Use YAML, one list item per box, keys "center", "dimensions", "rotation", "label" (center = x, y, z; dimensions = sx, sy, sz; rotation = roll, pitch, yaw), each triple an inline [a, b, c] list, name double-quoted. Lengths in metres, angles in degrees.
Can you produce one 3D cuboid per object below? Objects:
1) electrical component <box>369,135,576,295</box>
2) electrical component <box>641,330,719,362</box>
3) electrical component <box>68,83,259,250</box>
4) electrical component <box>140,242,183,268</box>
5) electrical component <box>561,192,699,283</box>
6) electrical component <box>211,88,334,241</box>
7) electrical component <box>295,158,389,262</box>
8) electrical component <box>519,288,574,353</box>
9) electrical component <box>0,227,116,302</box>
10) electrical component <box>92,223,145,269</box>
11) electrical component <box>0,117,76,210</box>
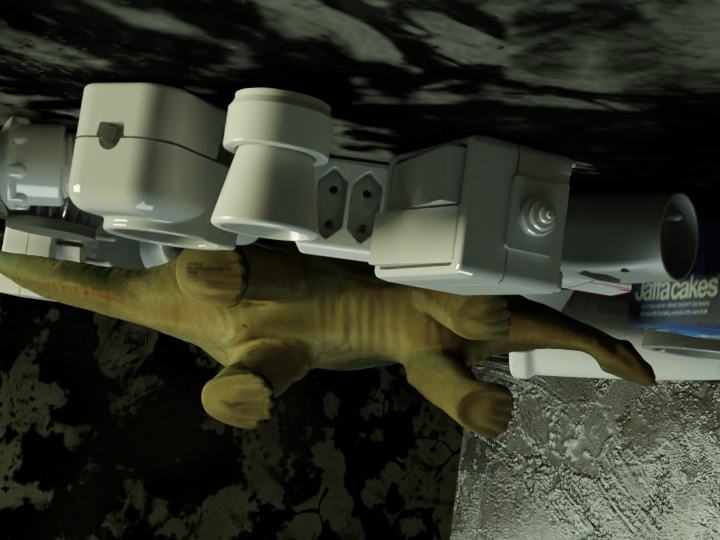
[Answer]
- center: [0.050, -0.023, 0.487]
  dimensions: [0.061, 0.061, 0.096]
  rotation: [11, 174, -26]
  label: "electrical component"
- center: [0.259, 0.033, 0.767]
  dimensions: [0.108, 0.060, 0.108]
  rotation: [8, 175, 1]
  label: "electrical component"
- center: [-0.084, -0.043, 0.490]
  dimensions: [0.054, 0.059, 0.095]
  rotation: [5, 174, 28]
  label: "electrical component"
- center: [-0.138, -0.019, 0.837]
  dimensions: [0.055, 0.055, 0.047]
  rotation: [10, 170, -25]
  label: "electrical component"
- center: [0.136, -0.014, 0.553]
  dimensions: [0.077, 0.043, 0.079]
  rotation: [3, 172, 41]
  label: "electrical component"
- center: [-0.036, -0.043, 0.445]
  dimensions: [0.045, 0.055, 0.045]
  rotation: [8, 174, 1]
  label: "electrical component"
- center: [0.011, -0.027, 0.581]
  dimensions: [0.083, 0.047, 0.075]
  rotation: [8, 174, 1]
  label: "electrical component"
- center: [0.104, 0.016, 0.803]
  dimensions: [0.099, 0.064, 0.099]
  rotation: [20, -159, -8]
  label: "electrical component"
- center: [-0.219, -0.018, 0.797]
  dimensions: [0.076, 0.083, 0.047]
  rotation: [7, 174, 6]
  label: "electrical component"
- center: [-0.210, -0.021, 0.898]
  dimensions: [0.109, 0.056, 0.109]
  rotation: [12, 173, -35]
  label: "electrical component"
- center: [-0.155, -0.054, 0.559]
  dimensions: [0.062, 0.048, 0.048]
  rotation: [2, 176, -12]
  label: "electrical component"
